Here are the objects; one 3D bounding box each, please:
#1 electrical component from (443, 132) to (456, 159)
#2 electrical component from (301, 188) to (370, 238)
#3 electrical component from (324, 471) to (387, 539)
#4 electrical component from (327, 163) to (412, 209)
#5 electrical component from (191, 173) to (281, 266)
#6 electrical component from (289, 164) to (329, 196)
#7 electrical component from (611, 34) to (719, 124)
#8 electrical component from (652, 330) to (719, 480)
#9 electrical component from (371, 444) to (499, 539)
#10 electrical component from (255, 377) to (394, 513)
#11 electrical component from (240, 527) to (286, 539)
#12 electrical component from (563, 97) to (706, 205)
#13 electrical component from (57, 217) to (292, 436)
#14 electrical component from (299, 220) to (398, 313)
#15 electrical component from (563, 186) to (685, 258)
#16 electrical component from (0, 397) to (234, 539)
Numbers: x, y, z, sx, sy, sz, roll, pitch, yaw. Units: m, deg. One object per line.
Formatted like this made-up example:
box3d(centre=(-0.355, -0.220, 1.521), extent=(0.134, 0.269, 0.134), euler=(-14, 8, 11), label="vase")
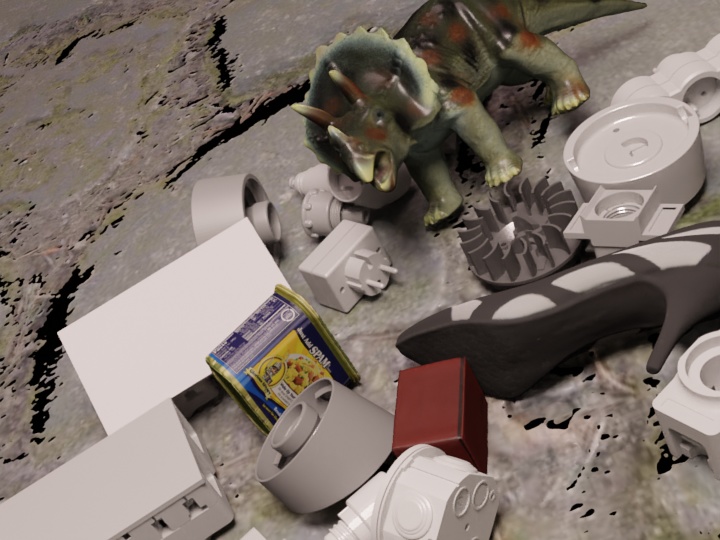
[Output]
box3d(centre=(0.034, -0.140, 1.061), extent=(0.121, 0.079, 0.063), euler=(-6, 70, 29), label="electrical component")
box3d(centre=(-0.022, -0.053, 1.017), extent=(0.062, 0.048, 0.048), euler=(4, 46, 27), label="electrical component")
box3d(centre=(0.004, 0.171, 0.727), extent=(0.078, 0.040, 0.040), euler=(-38, 37, -12), label="electrical component")
box3d(centre=(-0.004, -0.095, 1.012), extent=(0.079, 0.044, 0.077), euler=(34, 24, 29), label="electrical component")
box3d(centre=(-0.109, -0.039, 1.008), extent=(0.060, 0.108, 0.108), euler=(-13, 38, 12), label="electrical component")
box3d(centre=(-0.038, -0.085, 1.070), extent=(0.078, 0.040, 0.040), euler=(6, 48, 39), label="electrical component")
box3d(centre=(0.282, -0.165, 0.938), extent=(0.138, 0.052, 0.073), euler=(-27, 36, 3), label="electrical component")
box3d(centre=(0.233, 0.076, 0.673), extent=(0.089, 0.055, 0.050), euler=(-42, 37, -17), label="electrical component")
box3d(centre=(0.048, 0.155, 0.684), extent=(0.051, 0.080, 0.080), euler=(14, 53, 37), label="electrical component")
box3d(centre=(-0.027, 0.128, 0.777), extent=(0.099, 0.064, 0.099), euler=(-47, 16, 18), label="electrical component")
box3d(centre=(-0.052, 0.215, 0.703), extent=(0.056, 0.050, 0.089), euler=(-42, 38, -16), label="electrical component")
box3d(centre=(0.225, -0.083, 0.869), extent=(0.108, 0.060, 0.108), euler=(-19, 37, 15), label="electrical component")
box3d(centre=(-0.144, 0.055, 0.913), extent=(0.186, 0.060, 0.105), euler=(-32, 67, -3), label="electrical component")
box3d(centre=(0.000, 0.000, 0.933), extent=(0.077, 0.047, 0.065), euler=(17, 56, 45), label="electrical component")
box3d(centre=(0.202, -0.026, 0.812), extent=(0.081, 0.063, 0.042), euler=(4, 39, 38), label="electrical component")
box3d(centre=(-0.198, 0.195, 0.818), extent=(0.186, 0.060, 0.105), euler=(-32, 36, -4), label="electrical component")
